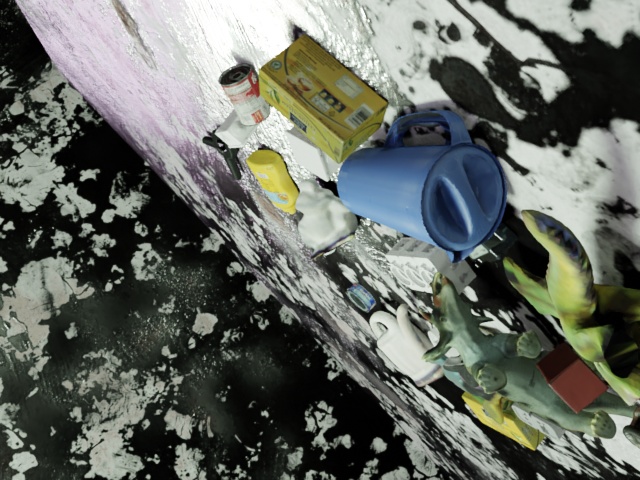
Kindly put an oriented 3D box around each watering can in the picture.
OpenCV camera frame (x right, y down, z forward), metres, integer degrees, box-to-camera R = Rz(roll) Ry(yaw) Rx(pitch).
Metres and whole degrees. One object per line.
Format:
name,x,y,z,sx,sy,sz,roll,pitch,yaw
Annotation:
watering can,0.223,0.259,1.278,0.105,0.225,0.343,-44,-8,-16

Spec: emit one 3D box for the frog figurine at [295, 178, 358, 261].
frog figurine,0.003,-0.055,1.101,0.124,0.160,0.135,-21,-8,-44

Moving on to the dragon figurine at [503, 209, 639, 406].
dragon figurine,0.304,0.082,0.624,0.406,0.123,0.244,44,-6,-17
